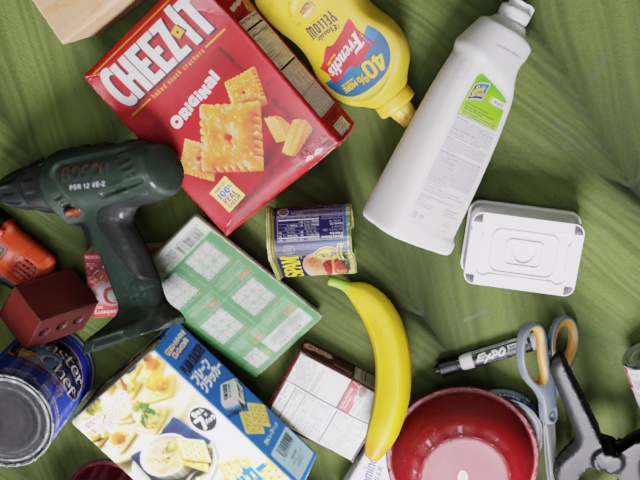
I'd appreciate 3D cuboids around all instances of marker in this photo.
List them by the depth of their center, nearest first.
[{"bbox_3d":[0.180,0.122,1.130,0.121,0.020,0.020,-18,103,10],"label":"marker"}]

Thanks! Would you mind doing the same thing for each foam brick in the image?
[{"bbox_3d":[-0.284,0.071,1.120,0.051,0.078,0.053,51,130,17],"label":"foam brick"}]

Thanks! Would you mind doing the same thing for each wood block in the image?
[{"bbox_3d":[-0.173,-0.282,0.997,0.206,0.090,0.090,-31,98,23],"label":"wood block"}]

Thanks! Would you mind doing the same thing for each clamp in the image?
[{"bbox_3d":[0.285,0.210,1.085,0.164,0.036,0.210,21,119,6],"label":"clamp"}]

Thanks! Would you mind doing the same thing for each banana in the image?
[{"bbox_3d":[0.061,0.127,1.114,0.069,0.037,0.198,-13,83,5],"label":"banana"}]

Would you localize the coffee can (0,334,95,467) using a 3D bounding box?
[{"bbox_3d":[-0.308,0.162,1.128,0.103,0.140,0.103,2,106,5],"label":"coffee can"}]

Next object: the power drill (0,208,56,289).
[{"bbox_3d":[-0.403,0.033,1.144,0.184,0.057,0.188,39,106,-6],"label":"power drill"}]

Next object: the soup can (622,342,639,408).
[{"bbox_3d":[0.358,0.158,1.096,0.068,0.068,0.102,-21,102,11],"label":"soup can"}]

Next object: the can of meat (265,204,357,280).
[{"bbox_3d":[-0.007,0.001,1.073,0.084,0.102,0.057,-4,71,3],"label":"can of meat"}]

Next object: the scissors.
[{"bbox_3d":[0.250,0.165,1.117,0.096,0.016,0.202,-34,117,-29],"label":"scissors"}]

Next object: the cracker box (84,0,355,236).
[{"bbox_3d":[-0.099,-0.135,1.043,0.164,0.072,0.213,-37,100,27],"label":"cracker box"}]

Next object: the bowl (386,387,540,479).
[{"bbox_3d":[0.149,0.236,1.105,0.162,0.055,0.162,1,101,5],"label":"bowl"}]

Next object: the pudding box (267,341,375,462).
[{"bbox_3d":[0.009,0.175,1.153,0.113,0.039,0.090,28,108,-1],"label":"pudding box"}]

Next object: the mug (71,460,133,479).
[{"bbox_3d":[-0.244,0.317,1.197,0.093,0.081,0.117,-24,102,12],"label":"mug"}]

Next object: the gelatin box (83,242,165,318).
[{"bbox_3d":[-0.202,0.043,1.141,0.089,0.030,0.073,-4,106,7],"label":"gelatin box"}]

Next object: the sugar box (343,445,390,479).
[{"bbox_3d":[0.117,0.281,1.169,0.176,0.048,0.093,29,106,0],"label":"sugar box"}]

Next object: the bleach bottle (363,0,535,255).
[{"bbox_3d":[0.140,-0.114,1.037,0.102,0.068,0.251,18,104,-42],"label":"bleach bottle"}]

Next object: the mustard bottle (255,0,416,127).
[{"bbox_3d":[0.030,-0.188,1.033,0.096,0.058,0.191,-34,102,31],"label":"mustard bottle"}]

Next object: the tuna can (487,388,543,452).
[{"bbox_3d":[0.194,0.203,1.144,0.086,0.033,0.086,2,106,6],"label":"tuna can"}]
